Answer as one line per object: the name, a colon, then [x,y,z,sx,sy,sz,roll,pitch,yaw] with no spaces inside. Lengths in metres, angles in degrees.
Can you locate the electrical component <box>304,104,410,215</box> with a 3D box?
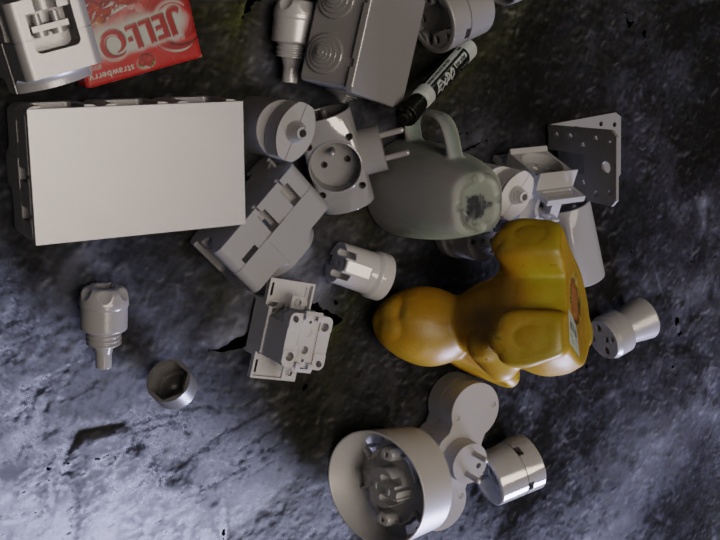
electrical component: [-0.002,-0.091,0.841,0.079,0.044,0.077,-14,112,5]

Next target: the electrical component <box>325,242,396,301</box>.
electrical component: [0.000,0.000,0.878,0.046,0.040,0.040,18,91,-27]

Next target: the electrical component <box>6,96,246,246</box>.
electrical component: [-0.161,-0.073,0.747,0.150,0.062,0.089,-8,105,-30]

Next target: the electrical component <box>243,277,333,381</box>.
electrical component: [-0.055,0.049,0.841,0.042,0.064,0.081,9,95,-35]

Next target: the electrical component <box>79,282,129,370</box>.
electrical component: [-0.185,0.041,0.776,0.035,0.035,0.061,-5,106,-31]

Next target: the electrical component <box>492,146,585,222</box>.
electrical component: [0.152,-0.069,0.938,0.042,0.081,0.063,-7,127,-30]

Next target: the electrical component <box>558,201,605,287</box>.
electrical component: [0.183,-0.019,0.983,0.079,0.043,0.077,-27,114,-24]

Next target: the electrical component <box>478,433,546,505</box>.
electrical component: [0.137,0.186,0.998,0.047,0.055,0.055,-21,111,-22]

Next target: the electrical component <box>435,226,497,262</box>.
electrical component: [0.093,-0.028,0.923,0.040,0.046,0.040,-7,104,-29]

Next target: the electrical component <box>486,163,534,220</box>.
electrical component: [0.113,-0.067,0.906,0.043,0.081,0.043,-8,105,-30]

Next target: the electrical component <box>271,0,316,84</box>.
electrical component: [-0.050,-0.172,0.809,0.035,0.035,0.061,0,104,-32]

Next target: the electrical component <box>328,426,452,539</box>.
electrical component: [0.028,0.180,0.905,0.064,0.099,0.099,-6,104,-37]

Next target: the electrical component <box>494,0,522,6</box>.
electrical component: [0.128,-0.255,0.886,0.057,0.058,0.078,-44,120,-19]

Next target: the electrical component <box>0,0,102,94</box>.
electrical component: [-0.205,-0.146,0.686,0.050,0.089,0.055,-22,112,-26]

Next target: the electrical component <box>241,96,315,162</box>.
electrical component: [-0.061,-0.104,0.790,0.043,0.081,0.043,-8,105,-30]

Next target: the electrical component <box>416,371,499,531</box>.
electrical component: [0.086,0.165,0.949,0.052,0.074,0.138,19,91,-33]

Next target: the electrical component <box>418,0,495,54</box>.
electrical component: [0.075,-0.208,0.867,0.047,0.055,0.055,-26,114,-28]

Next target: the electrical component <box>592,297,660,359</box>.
electrical component: [0.256,0.056,1.046,0.055,0.045,0.045,-25,113,-24]

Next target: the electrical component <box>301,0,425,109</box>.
electrical component: [0.002,-0.174,0.813,0.100,0.048,0.099,1,103,-64]

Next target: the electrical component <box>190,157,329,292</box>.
electrical component: [-0.073,-0.032,0.816,0.089,0.050,0.055,-51,123,-14]
